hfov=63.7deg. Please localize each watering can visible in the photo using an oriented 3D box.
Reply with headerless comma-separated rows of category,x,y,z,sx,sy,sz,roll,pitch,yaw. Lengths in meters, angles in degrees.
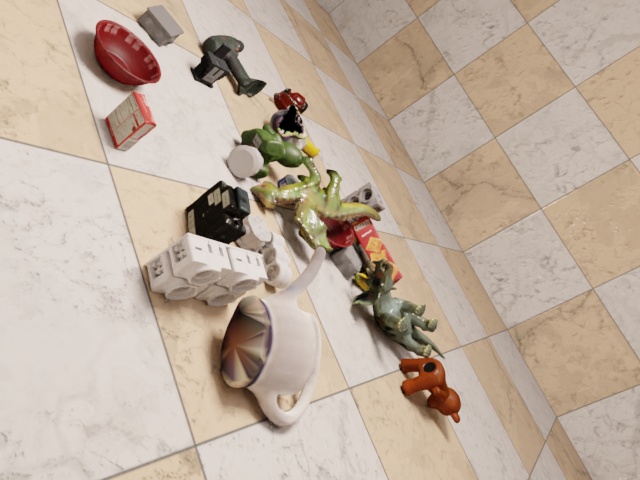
watering can,-0.070,0.155,0.945,0.222,0.103,0.353,29,59,-47

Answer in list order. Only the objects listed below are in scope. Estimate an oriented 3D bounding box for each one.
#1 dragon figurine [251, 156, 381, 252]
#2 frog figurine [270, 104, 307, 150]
dragon figurine,0.004,-0.070,1.385,0.407,0.120,0.248,28,53,-22
frog figurine,-0.102,-0.338,1.638,0.138,0.124,0.158,50,-14,4
